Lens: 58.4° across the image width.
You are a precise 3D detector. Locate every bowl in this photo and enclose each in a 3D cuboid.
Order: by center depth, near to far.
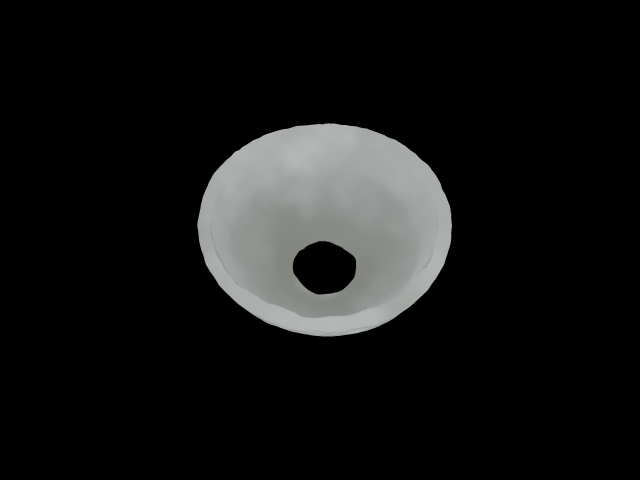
[{"bbox_3d":[0.004,0.001,0.400,0.167,0.075,0.167,0,56,0],"label":"bowl"}]
